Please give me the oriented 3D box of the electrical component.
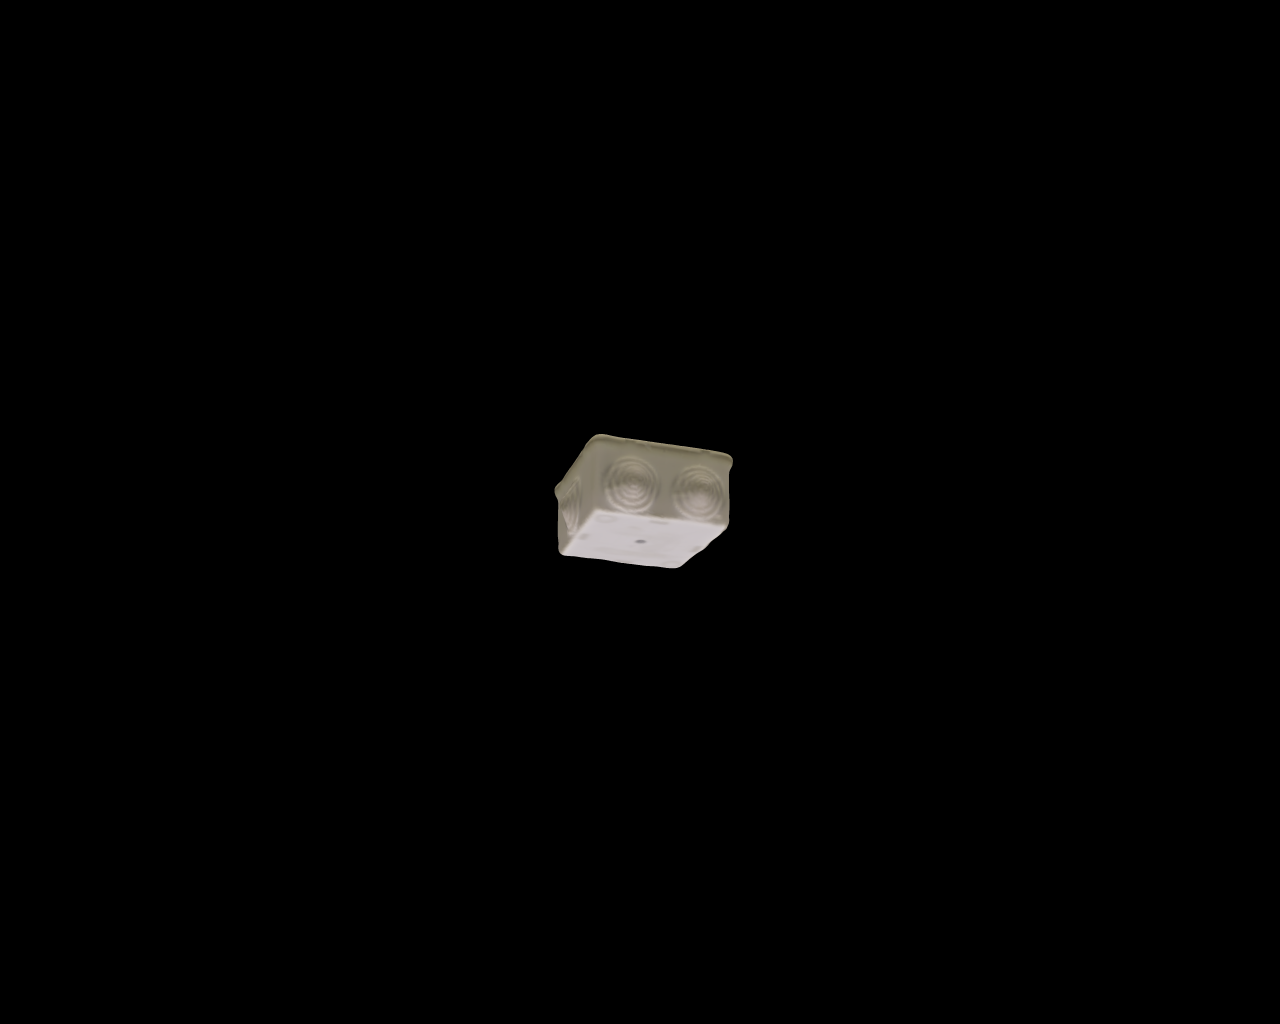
[{"bbox_3d":[0.001,-0.003,0.650,0.100,0.048,0.099,8,-23,-18],"label":"electrical component"}]
